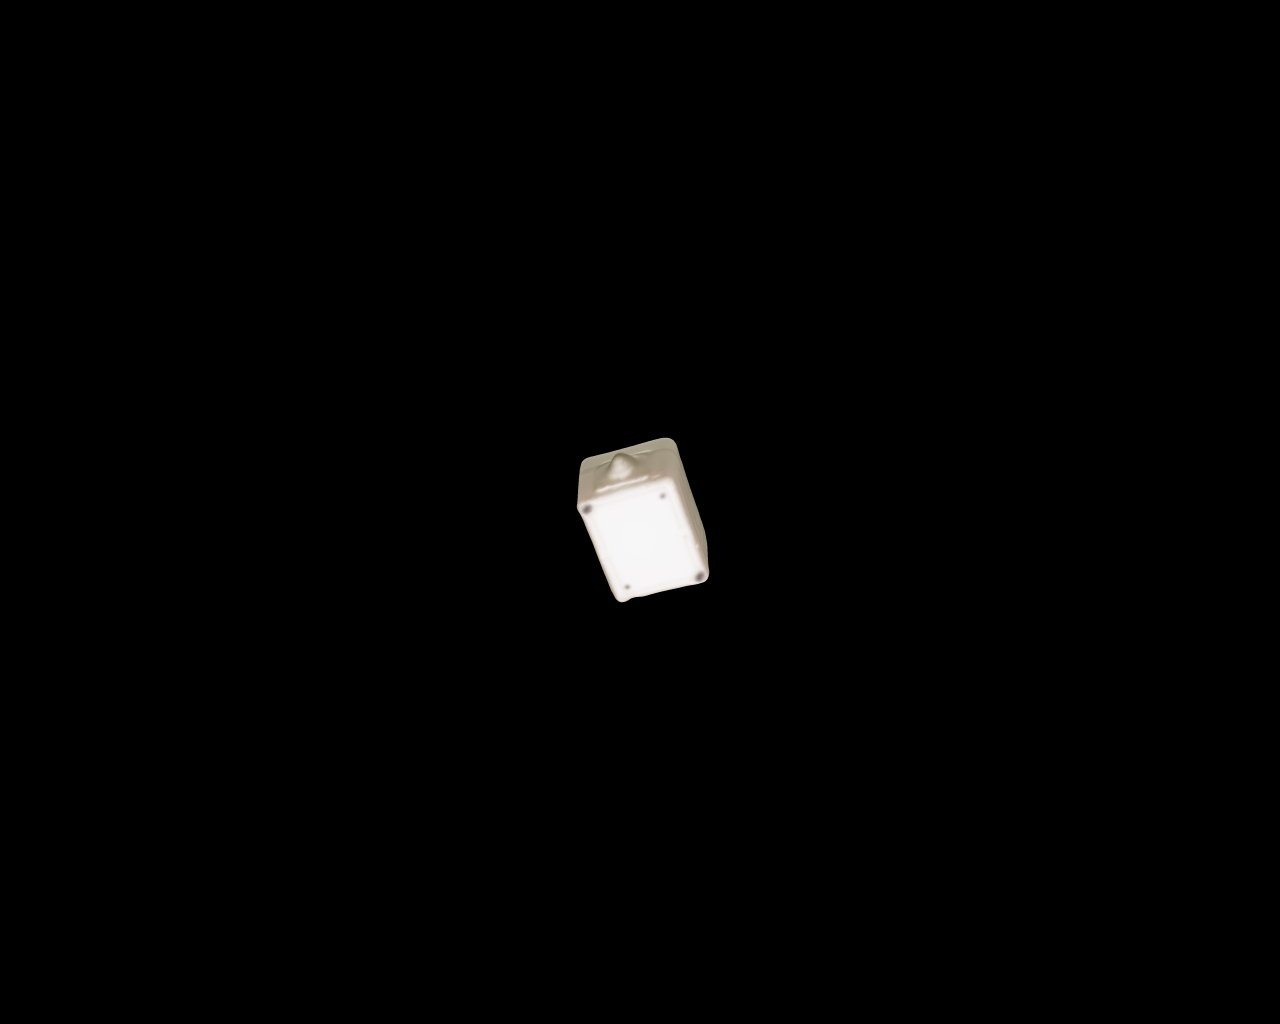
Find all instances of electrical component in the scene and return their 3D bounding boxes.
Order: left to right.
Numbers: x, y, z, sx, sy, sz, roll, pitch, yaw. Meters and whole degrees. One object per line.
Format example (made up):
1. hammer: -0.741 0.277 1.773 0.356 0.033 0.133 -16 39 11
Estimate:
1. electrical component: 0.001 -0.003 0.650 0.062 0.096 0.061 -15 32 9
